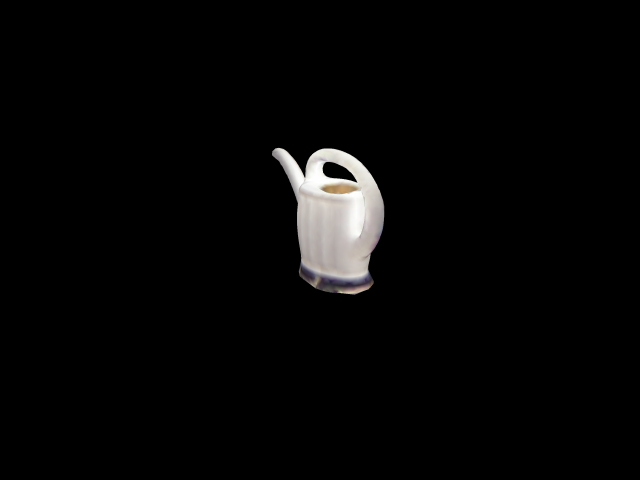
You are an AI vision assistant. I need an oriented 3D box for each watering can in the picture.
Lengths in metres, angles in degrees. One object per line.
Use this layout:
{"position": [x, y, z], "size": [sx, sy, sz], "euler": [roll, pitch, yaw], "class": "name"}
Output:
{"position": [0.003, -0.043, 0.850], "size": [0.104, 0.222, 0.351], "euler": [-7, 17, -26], "class": "watering can"}
